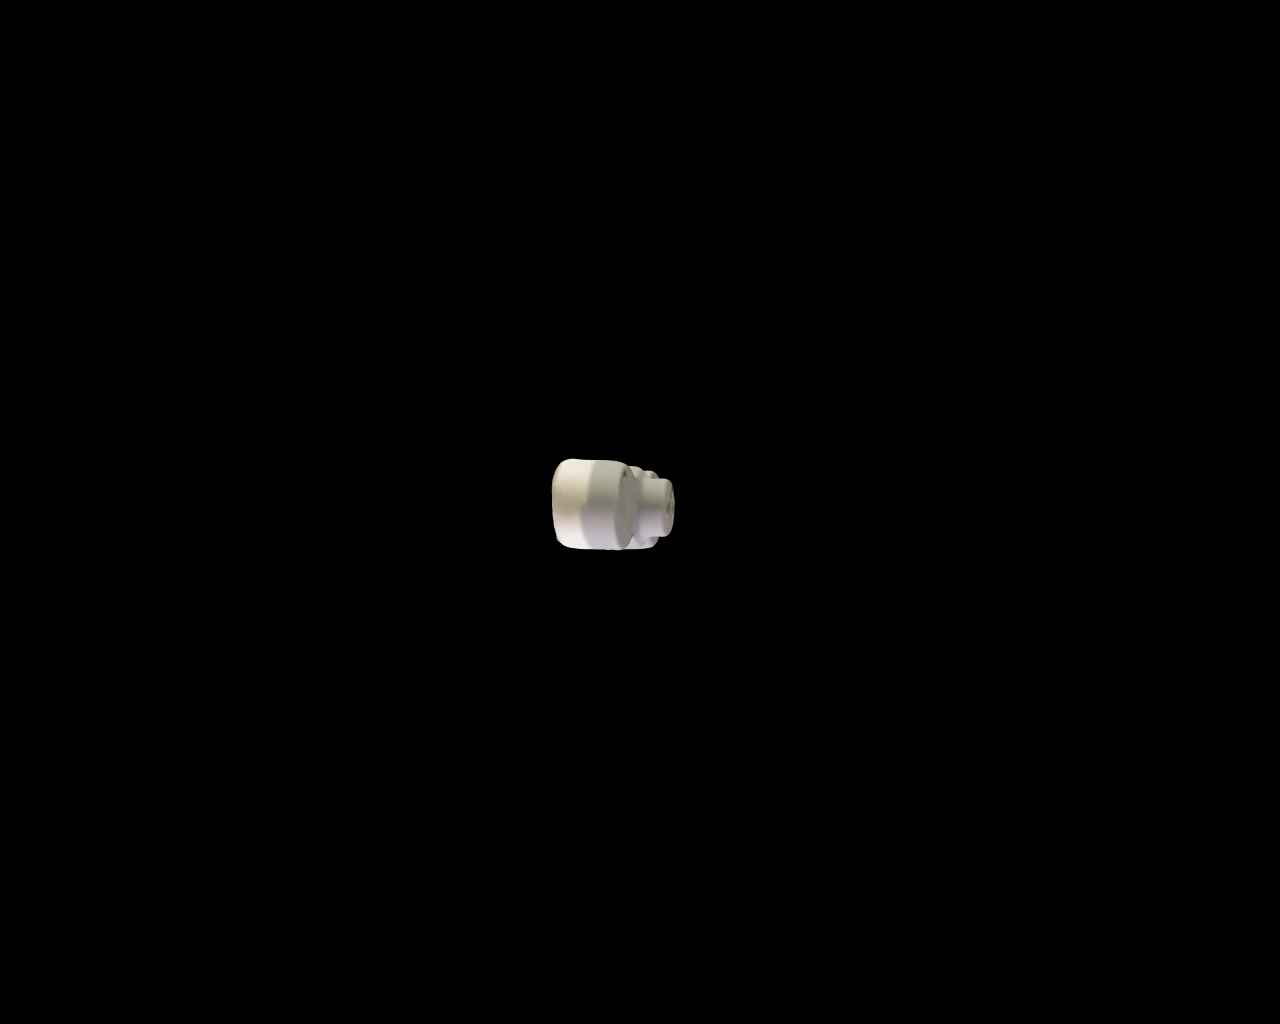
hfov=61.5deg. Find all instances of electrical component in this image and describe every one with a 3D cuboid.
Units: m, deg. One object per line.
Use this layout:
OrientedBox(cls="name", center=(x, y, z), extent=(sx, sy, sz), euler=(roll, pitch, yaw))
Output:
OrientedBox(cls="electrical component", center=(0.001, -0.003, 0.650), extent=(0.074, 0.052, 0.138), euler=(0, -2, 11))
